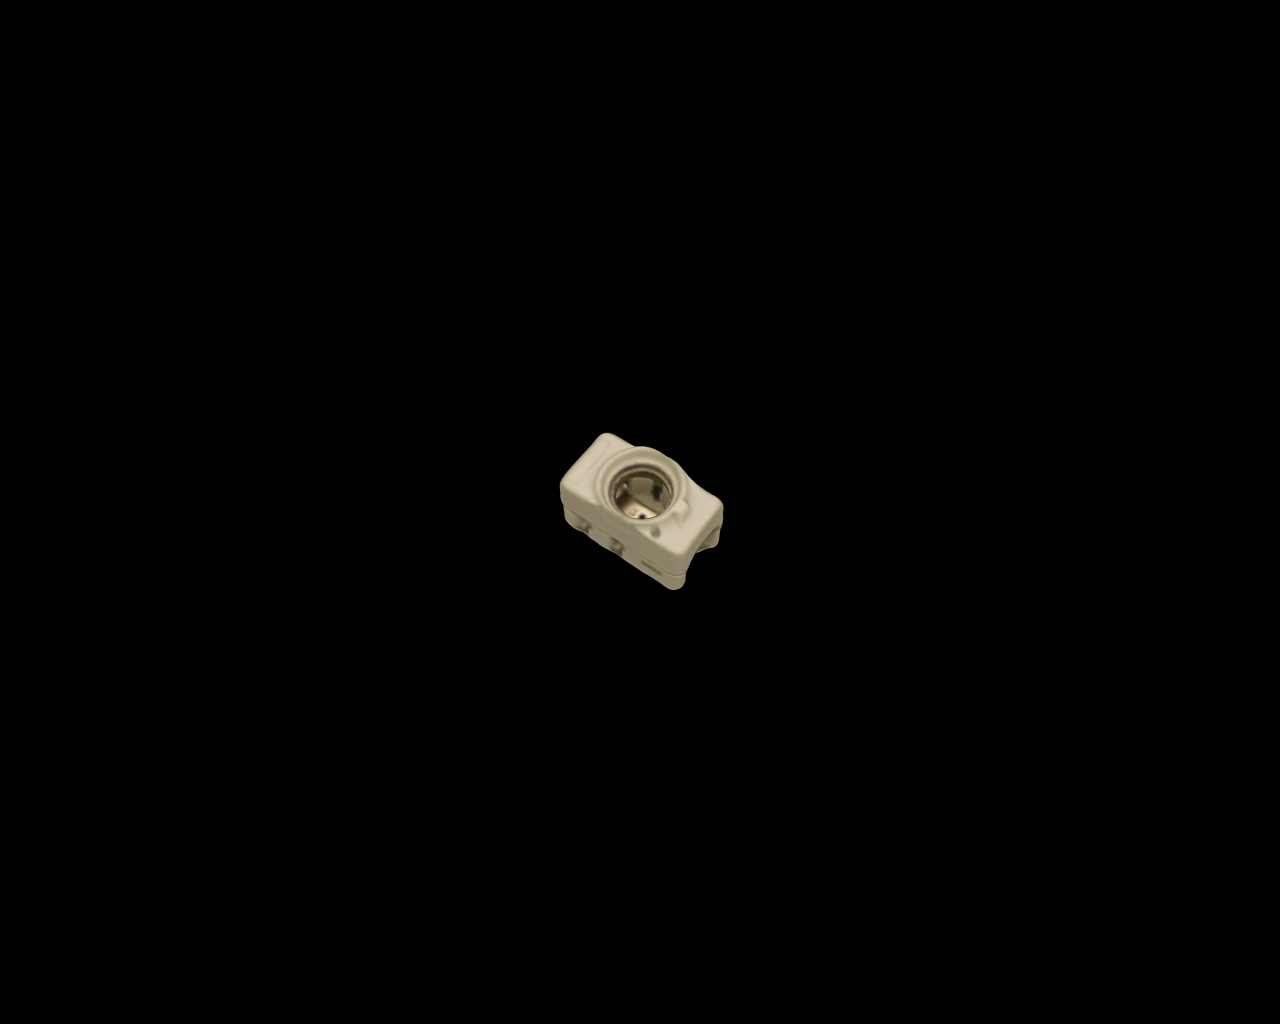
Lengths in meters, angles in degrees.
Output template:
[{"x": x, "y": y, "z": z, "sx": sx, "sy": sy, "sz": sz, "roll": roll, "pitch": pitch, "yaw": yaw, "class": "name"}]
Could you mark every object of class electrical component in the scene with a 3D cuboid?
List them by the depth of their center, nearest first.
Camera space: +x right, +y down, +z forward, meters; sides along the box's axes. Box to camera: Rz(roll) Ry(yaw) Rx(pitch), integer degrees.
[{"x": 0.001, "y": -0.003, "z": 0.650, "sx": 0.089, "sy": 0.050, "sz": 0.055, "roll": 32, "pitch": -26, "yaw": 18, "class": "electrical component"}]
